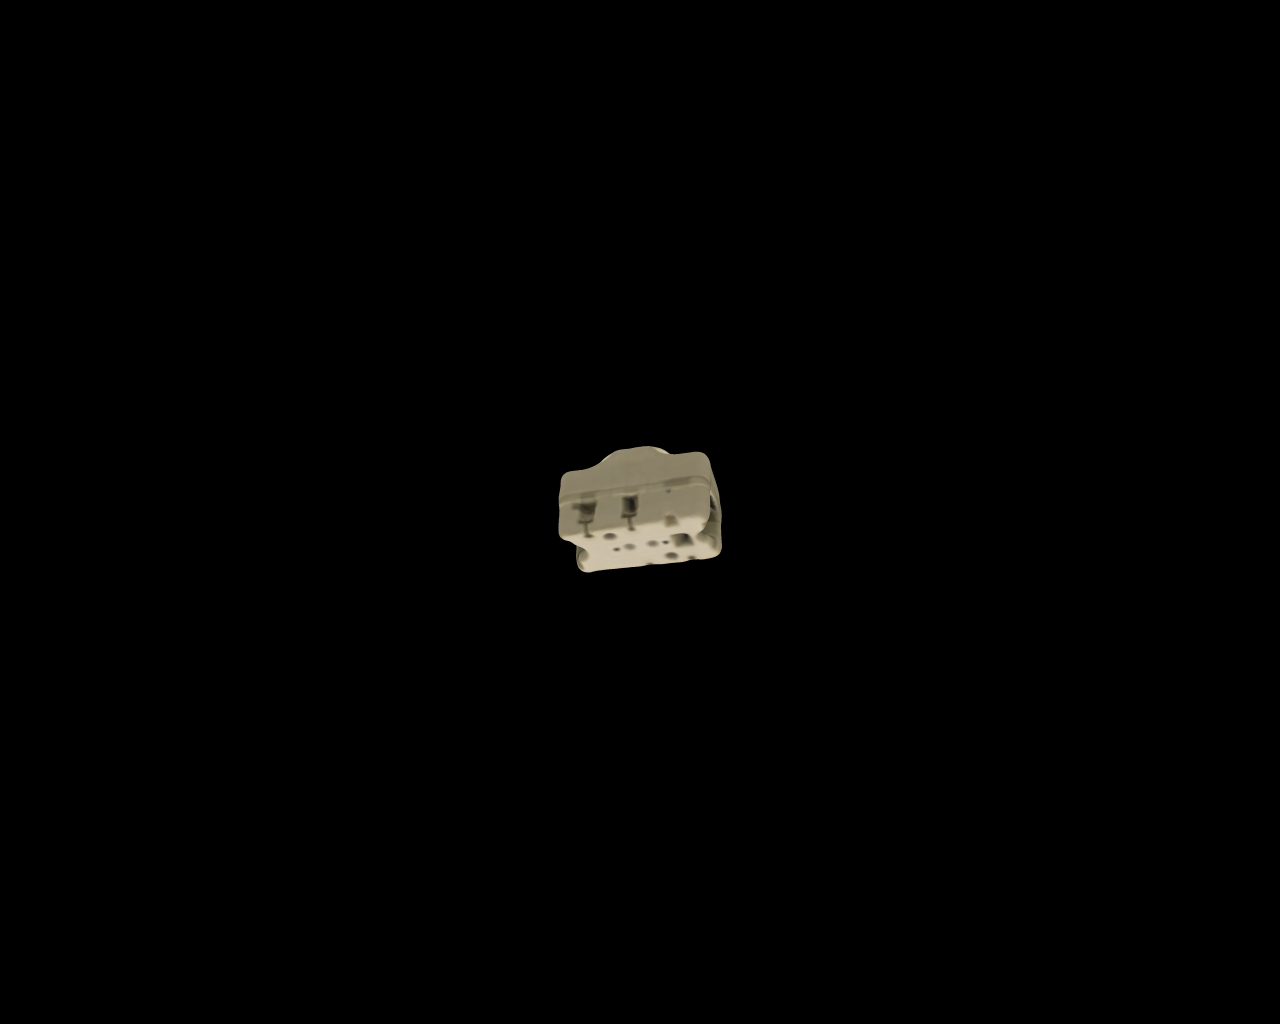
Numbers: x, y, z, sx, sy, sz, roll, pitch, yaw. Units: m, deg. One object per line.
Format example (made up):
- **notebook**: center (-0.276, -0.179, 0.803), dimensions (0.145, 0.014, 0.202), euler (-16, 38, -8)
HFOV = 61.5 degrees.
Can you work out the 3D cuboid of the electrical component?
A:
- **electrical component**: center (0.001, -0.003, 0.650), dimensions (0.089, 0.056, 0.050), euler (-8, -36, 11)
